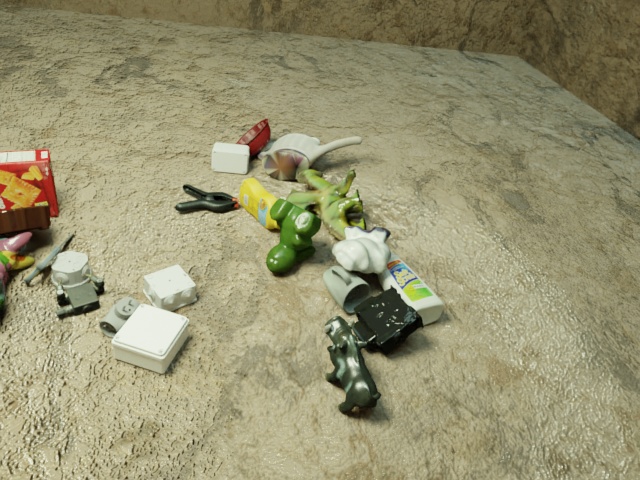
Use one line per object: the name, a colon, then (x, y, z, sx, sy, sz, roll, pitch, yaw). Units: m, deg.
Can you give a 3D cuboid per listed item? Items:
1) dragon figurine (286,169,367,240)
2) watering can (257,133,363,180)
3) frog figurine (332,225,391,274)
dragon figurine: (0.004, -0.073, 1.442, 0.242, 0.421, 0.119, -7, -45, 6)
watering can: (-0.047, -0.282, 1.656, 0.347, 0.102, 0.229, -2, 32, 15)
frog figurine: (0.094, 0.041, 1.220, 0.137, 0.120, 0.163, 22, 35, 6)
